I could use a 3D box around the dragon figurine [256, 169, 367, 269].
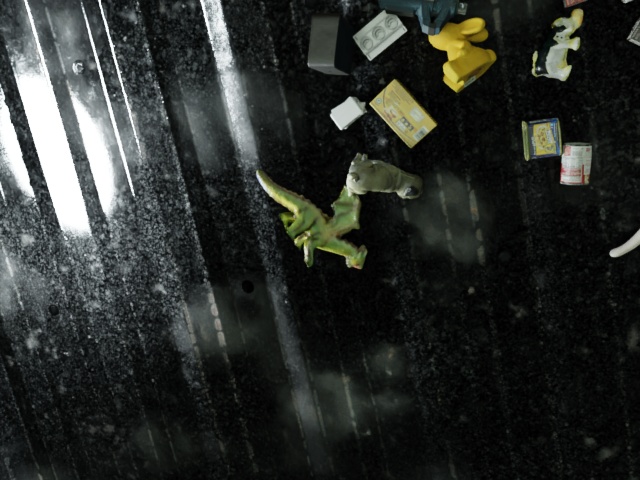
[{"bbox_3d":[0.005,-0.077,1.525,0.242,0.123,0.408,-28,96,3],"label":"dragon figurine"}]

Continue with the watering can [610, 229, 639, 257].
[{"bbox_3d":[0.883,-0.078,1.259,0.346,0.105,0.223,-13,98,18],"label":"watering can"}]
